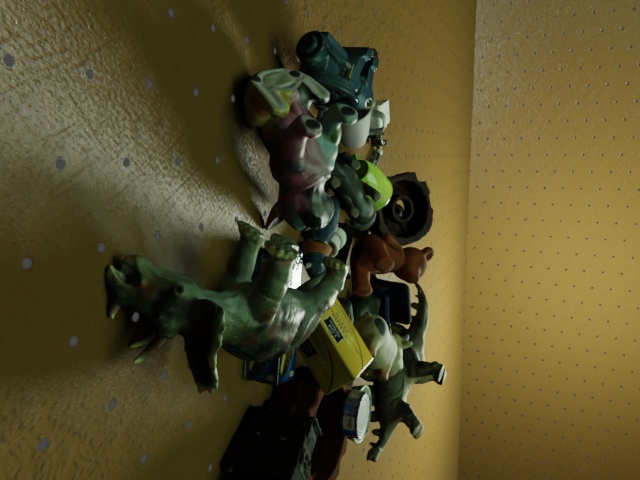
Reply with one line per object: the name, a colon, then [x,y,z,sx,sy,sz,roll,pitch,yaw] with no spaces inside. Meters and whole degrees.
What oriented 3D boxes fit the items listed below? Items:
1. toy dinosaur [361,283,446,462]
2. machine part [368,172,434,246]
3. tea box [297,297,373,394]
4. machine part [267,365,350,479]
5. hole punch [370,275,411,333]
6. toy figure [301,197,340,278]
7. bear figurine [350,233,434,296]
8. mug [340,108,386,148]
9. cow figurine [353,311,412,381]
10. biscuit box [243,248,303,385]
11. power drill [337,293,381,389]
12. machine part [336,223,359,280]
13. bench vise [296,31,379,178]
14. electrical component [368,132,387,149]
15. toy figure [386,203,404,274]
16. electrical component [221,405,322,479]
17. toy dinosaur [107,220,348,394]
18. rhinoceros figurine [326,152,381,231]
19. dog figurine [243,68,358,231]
toy dinosaur: [0.198,0.303,1.290,0.471,0.199,0.104,-58,155,-30]
machine part: [0.182,-0.071,1.240,0.179,0.056,0.179,-1,92,-29]
tea box: [0.007,0.155,0.897,0.169,0.068,0.098,59,24,3]
machine part: [-0.021,0.329,0.937,0.201,0.087,0.201,4,88,-67]
hole punch: [0.144,0.158,1.266,0.092,0.116,0.142,-27,115,-45]
toy figure: [0.000,-0.003,0.970,0.058,0.064,0.154,154,-49,-73]
bear figurine: [0.163,0.061,1.164,0.196,0.120,0.132,21,35,-27]
mug: [0.075,-0.231,1.063,0.107,0.110,0.081,77,18,-64]
cow figurine: [0.120,0.213,1.082,0.127,0.086,0.194,-64,142,-29]
biscuit box: [-0.070,0.113,0.819,0.062,0.059,0.202,6,87,-66]
power drill: [0.065,0.212,1.144,0.207,0.086,0.231,-33,121,-53]
machine part: [0.044,0.033,1.107,0.084,0.039,0.139,42,56,-51]
bench vise: [0.017,-0.221,0.896,0.223,0.129,0.240,26,79,-70]
electrical component: [0.139,-0.266,1.273,0.078,0.045,0.102,-25,117,-62]
toy figure: [0.160,-0.008,1.311,0.082,0.089,0.180,2,89,-36]
electrical component: [-0.071,0.314,0.777,0.134,0.115,0.058,-65,147,-44]
toy dinosaur: [-0.068,0.090,0.681,0.404,0.131,0.192,23,94,-60]
rhinoceros figurine: [0.054,-0.088,1.036,0.073,0.112,0.190,-45,127,-12]
dog figurine: [-0.046,-0.117,0.797,0.108,0.192,0.219,-33,155,-41]
